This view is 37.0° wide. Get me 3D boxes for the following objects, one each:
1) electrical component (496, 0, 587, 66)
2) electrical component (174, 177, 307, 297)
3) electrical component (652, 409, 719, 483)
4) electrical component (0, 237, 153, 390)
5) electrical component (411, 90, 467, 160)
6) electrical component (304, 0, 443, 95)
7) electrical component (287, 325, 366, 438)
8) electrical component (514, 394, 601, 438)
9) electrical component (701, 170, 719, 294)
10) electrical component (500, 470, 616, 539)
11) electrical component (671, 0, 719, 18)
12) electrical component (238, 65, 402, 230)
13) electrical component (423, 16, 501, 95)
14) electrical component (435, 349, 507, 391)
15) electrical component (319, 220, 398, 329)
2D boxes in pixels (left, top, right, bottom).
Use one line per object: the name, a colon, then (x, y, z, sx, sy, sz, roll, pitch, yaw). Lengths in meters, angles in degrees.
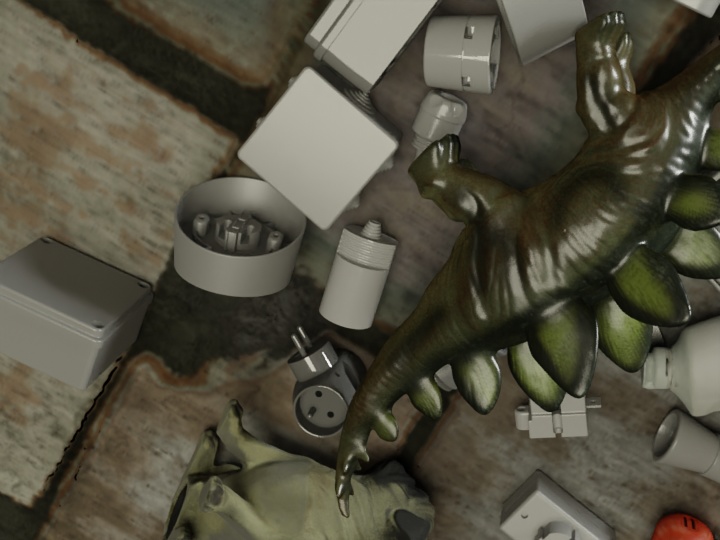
electrical component: (0.118, -0.198, 0.716, 0.060, 0.108, 0.108, -20, 102, 10)
electrical component: (-0.093, -0.024, 0.815, 0.099, 0.099, 0.064, 14, 115, 7)
electrical component: (0.263, 0.139, 0.822, 0.065, 0.044, 0.044, 24, 110, -2)
electrical component: (-0.237, 0.032, 0.852, 0.109, 0.108, 0.056, 24, 112, 3)
electrical component: (0.054, -0.100, 0.794, 0.035, 0.035, 0.061, 24, 112, 3)
electrical component: (0.019, -0.187, 0.751, 0.057, 0.078, 0.113, 38, 110, -3)
electrical component: (-0.031, 0.080, 0.842, 0.043, 0.077, 0.079, -26, 100, 17)
electrical component: (0.151, 0.095, 0.828, 0.066, 0.048, 0.055, -4, 113, 12)
electrical component: (0.262, -0.025, 0.762, 0.062, 0.061, 0.096, -42, 95, 19)
electrical component: (0.156, 0.214, 0.846, 0.083, 0.075, 0.047, 39, 110, -2)
electrical component: (0.205, -0.217, 0.719, 0.095, 0.053, 0.059, 27, 110, 2)
electrical component: (-0.027, -0.094, 0.804, 0.100, 0.048, 0.099, 41, 110, -3)
electrical component: (0.073, -0.154, 0.764, 0.047, 0.055, 0.055, 6, 108, 13)
electrical component: (0.080, 0.062, 0.832, 0.055, 0.045, 0.045, -38, 96, 19)
electrical component: (0.000, 0.000, 0.830, 0.043, 0.043, 0.081, 19, 109, 5)
